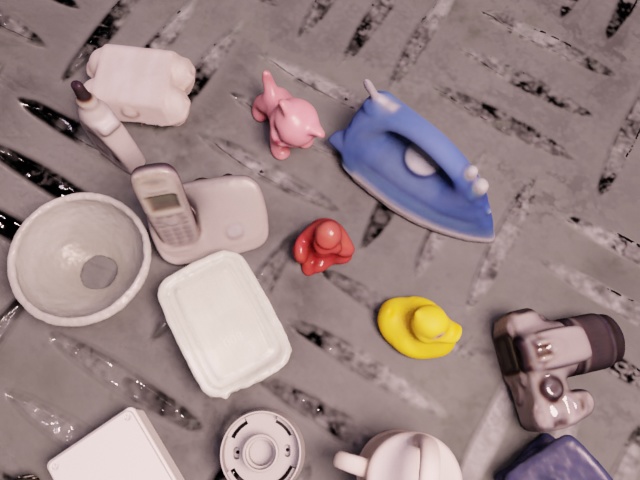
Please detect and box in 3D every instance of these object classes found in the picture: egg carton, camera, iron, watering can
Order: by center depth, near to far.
[{"bbox_3d":[0.103,0.250,0.594,0.173,0.194,0.101,-6,73,-4],"label":"watering can"},{"bbox_3d":[0.297,0.145,0.684,0.137,0.101,0.143,-11,73,-6],"label":"camera"},{"bbox_3d":[0.138,-0.100,0.734,0.258,0.141,0.119,39,75,9],"label":"iron"},{"bbox_3d":[-0.249,-0.210,0.790,0.150,0.069,0.107,5,72,-1],"label":"egg carton"}]

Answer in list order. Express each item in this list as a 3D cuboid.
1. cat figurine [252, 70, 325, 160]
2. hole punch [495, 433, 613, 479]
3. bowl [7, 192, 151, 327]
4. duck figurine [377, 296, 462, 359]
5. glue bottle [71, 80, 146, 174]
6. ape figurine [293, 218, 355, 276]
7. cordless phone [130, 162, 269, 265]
[{"bbox_3d":[-0.044,-0.167,0.760,0.067,0.118,0.127,-27,75,-10],"label":"cat figurine"},{"bbox_3d":[0.270,0.287,0.644,0.101,0.091,0.108,-36,77,-12],"label":"hole punch"},{"bbox_3d":[-0.287,0.030,0.710,0.167,0.075,0.167,1,72,-2],"label":"bowl"},{"bbox_3d":[0.124,0.102,0.699,0.104,0.086,0.077,22,73,5],"label":"duck figurine"},{"bbox_3d":[-0.271,-0.146,0.714,0.078,0.173,0.037,39,75,10],"label":"glue bottle"},{"bbox_3d":[0.007,0.003,0.722,0.077,0.092,0.076,16,73,3],"label":"ape figurine"},{"bbox_3d":[-0.140,-0.042,0.681,0.147,0.185,0.094,-14,73,-7],"label":"cordless phone"}]
